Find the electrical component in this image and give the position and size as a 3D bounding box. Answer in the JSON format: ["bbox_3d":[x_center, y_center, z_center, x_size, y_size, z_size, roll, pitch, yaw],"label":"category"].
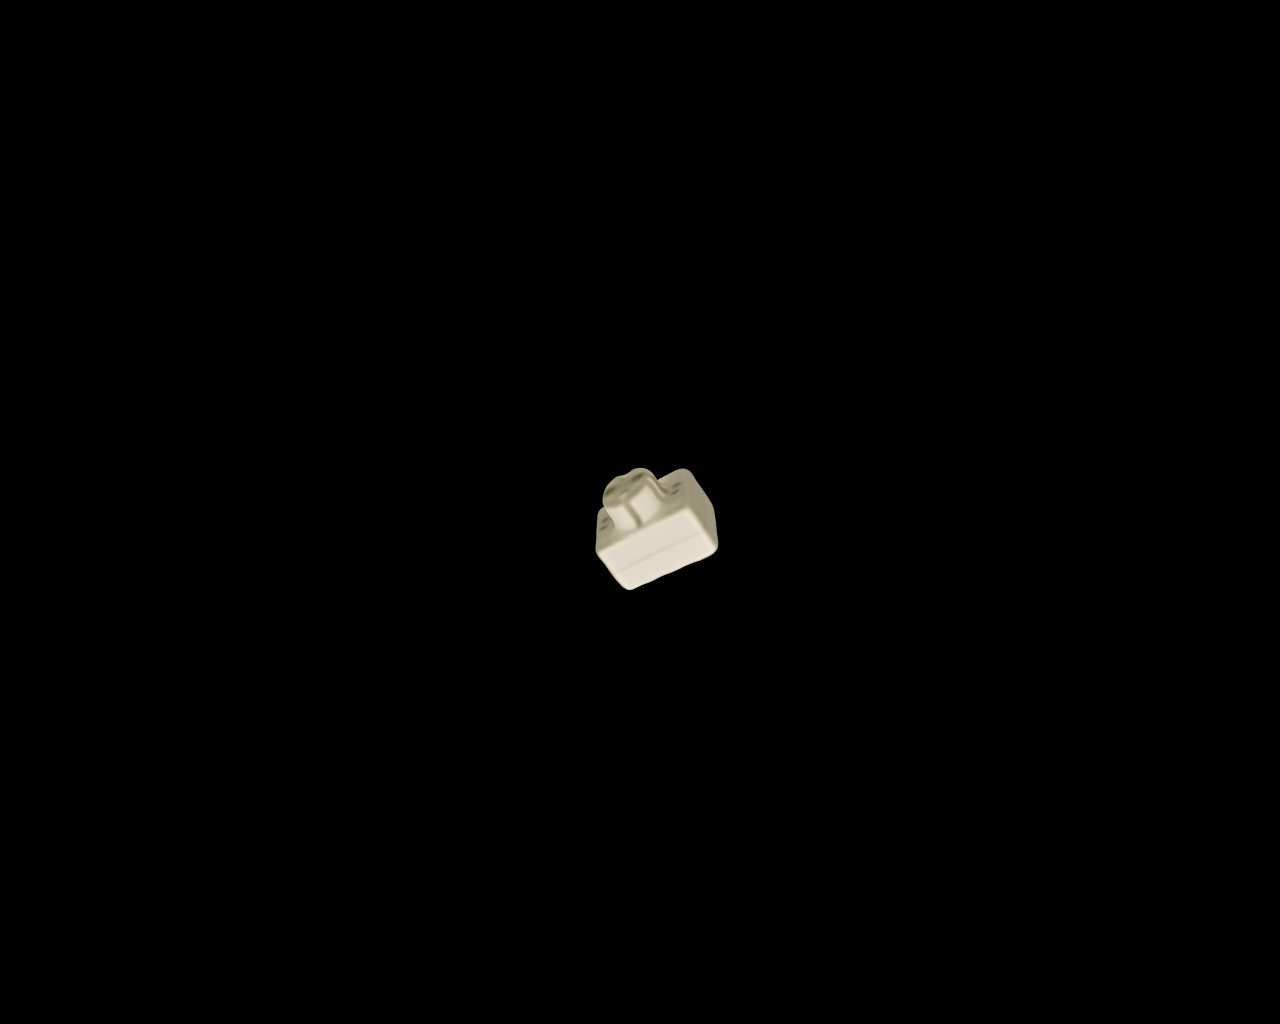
[{"bbox_3d":[0.001,-0.003,0.650,0.065,0.076,0.047,-26,30,17],"label":"electrical component"}]
